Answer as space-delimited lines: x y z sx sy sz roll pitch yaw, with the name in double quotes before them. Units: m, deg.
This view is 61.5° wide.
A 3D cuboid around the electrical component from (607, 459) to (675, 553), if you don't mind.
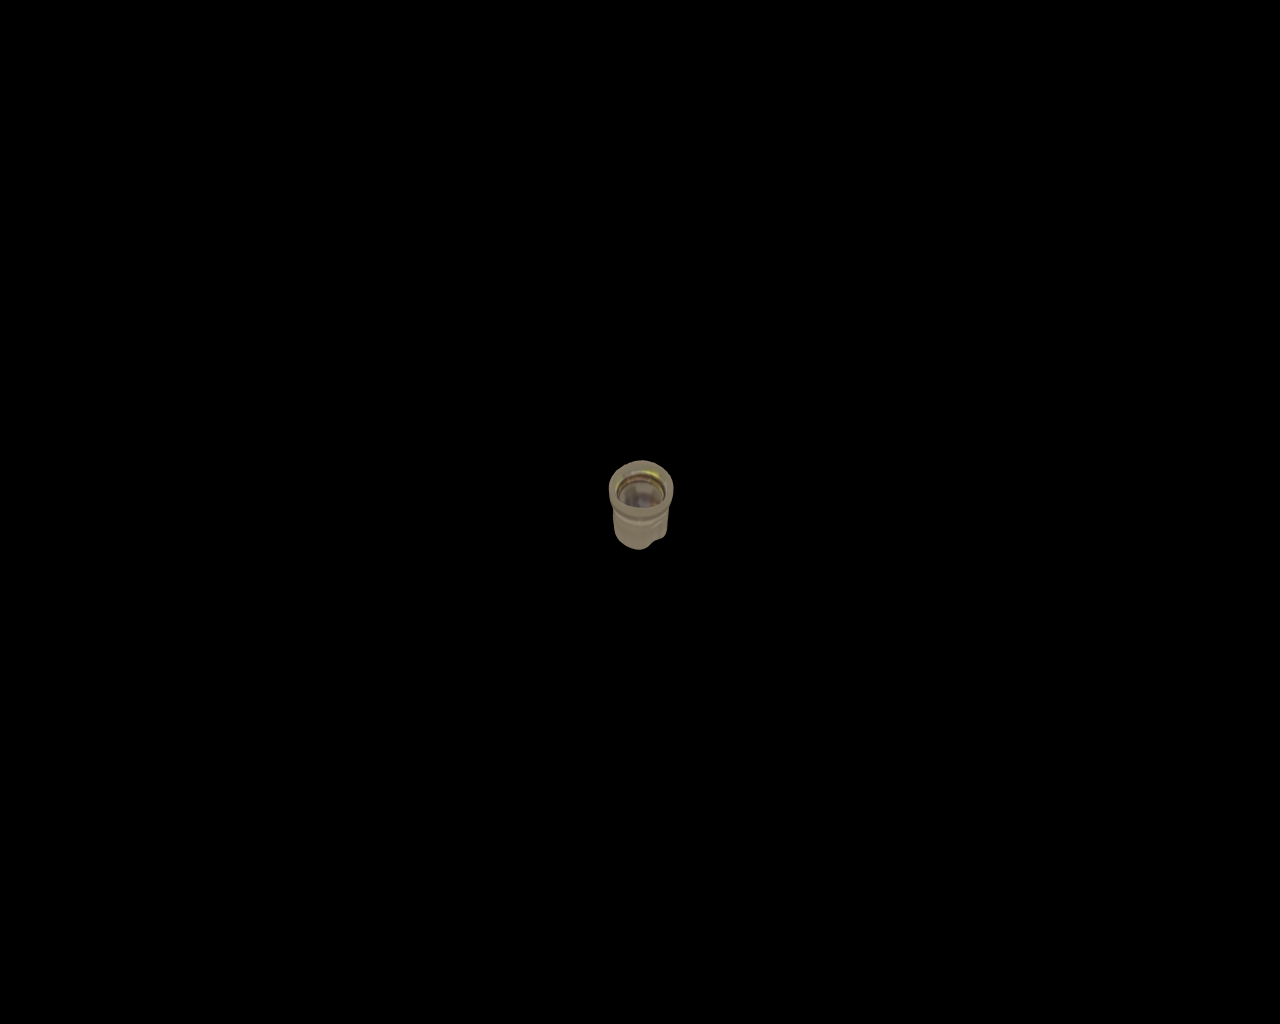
"electrical component" 0.001 -0.003 0.650 0.040 0.040 0.046 0 -39 0
